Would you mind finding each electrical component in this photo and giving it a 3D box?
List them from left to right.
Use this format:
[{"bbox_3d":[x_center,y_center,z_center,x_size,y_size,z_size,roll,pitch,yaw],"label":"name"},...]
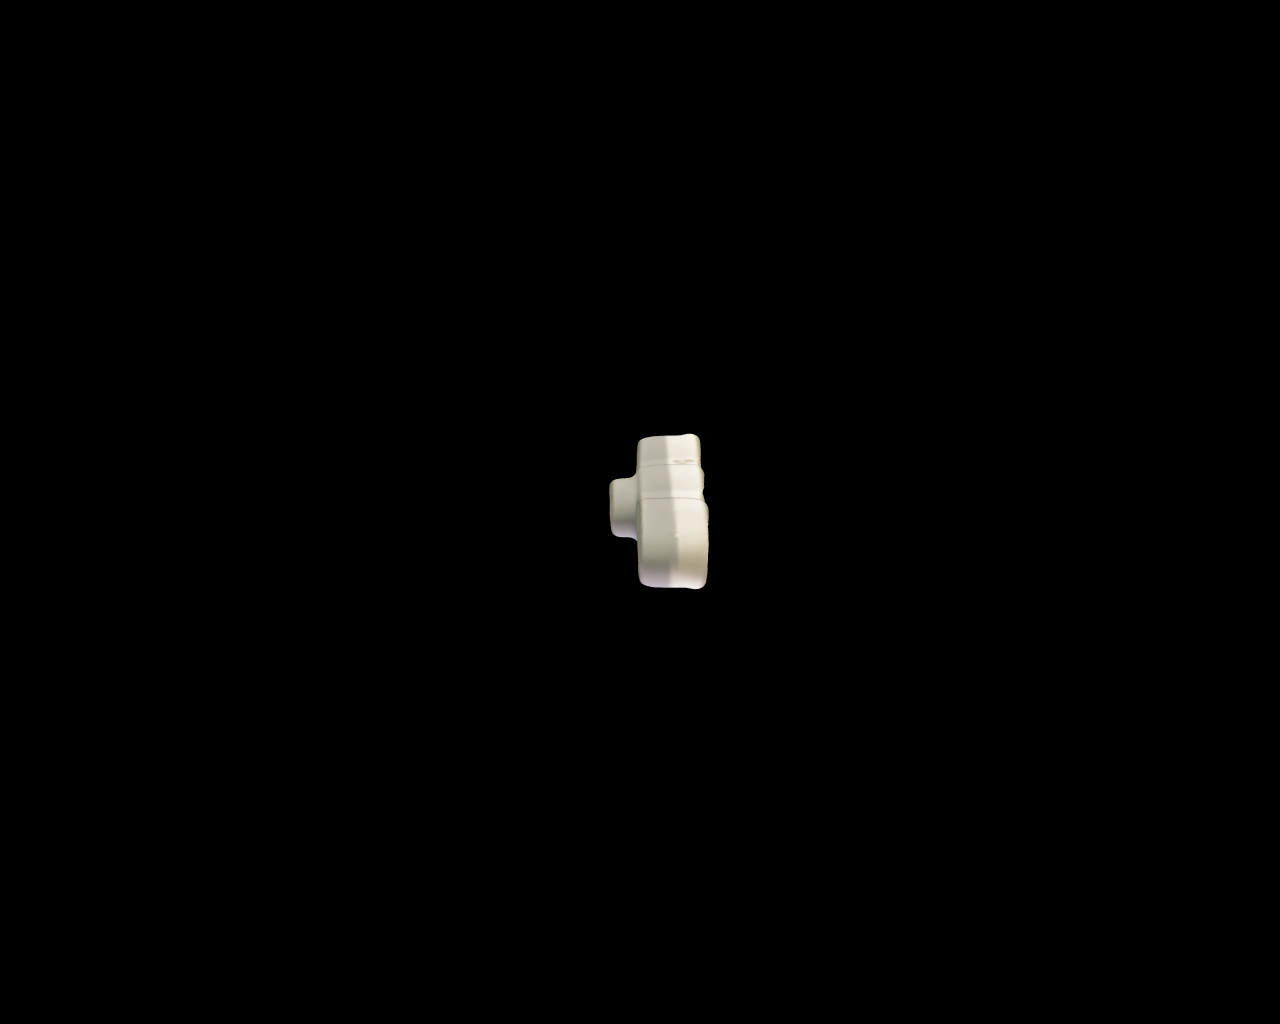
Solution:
[{"bbox_3d":[0.001,-0.003,0.650,0.074,0.052,0.138,0,29,0],"label":"electrical component"}]
